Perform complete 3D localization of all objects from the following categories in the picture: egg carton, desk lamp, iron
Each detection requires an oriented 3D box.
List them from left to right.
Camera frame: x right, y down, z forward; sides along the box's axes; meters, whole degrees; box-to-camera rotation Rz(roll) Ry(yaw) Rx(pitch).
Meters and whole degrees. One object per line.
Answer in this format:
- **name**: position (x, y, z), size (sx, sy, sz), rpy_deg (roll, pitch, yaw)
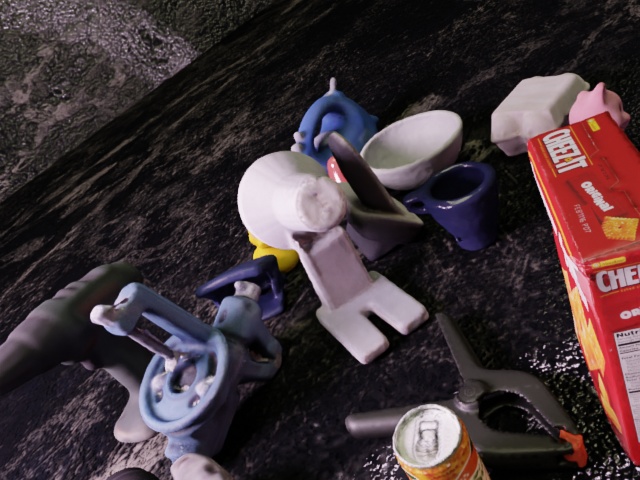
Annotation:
- **iron**: position (0.007, -0.170, 1.007), size (0.118, 0.142, 0.259), rpy_deg (-5, 38, 35)
- **desk lamp**: position (0.006, 0.002, 0.672), size (0.118, 0.214, 0.202), rpy_deg (-36, 31, -12)
- **egg carton**: position (0.320, -0.185, 0.837), size (0.107, 0.069, 0.150), rpy_deg (9, 47, 47)

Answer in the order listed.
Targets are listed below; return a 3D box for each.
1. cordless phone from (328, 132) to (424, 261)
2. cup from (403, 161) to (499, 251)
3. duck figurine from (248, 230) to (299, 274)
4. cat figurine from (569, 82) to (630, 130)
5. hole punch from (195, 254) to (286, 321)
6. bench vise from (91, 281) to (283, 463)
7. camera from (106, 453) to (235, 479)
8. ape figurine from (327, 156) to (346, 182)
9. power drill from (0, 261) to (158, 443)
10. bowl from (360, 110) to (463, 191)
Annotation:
- **cordless phone**: position (0.055, -0.079, 0.783), size (0.094, 0.185, 0.147), rpy_deg (-33, 30, -6)
- **cup**: position (0.169, -0.032, 0.706), size (0.117, 0.095, 0.092), rpy_deg (-12, 34, 27)
- **duck figurine**: position (-0.079, -0.003, 0.881), size (0.077, 0.086, 0.104), rpy_deg (-29, 30, 1)
- **cat figurine**: position (0.334, -0.128, 0.689), size (0.067, 0.118, 0.128), rpy_deg (-5, 38, 36)
- **hole punch**: position (-0.110, 0.061, 0.805), size (0.108, 0.091, 0.101), rpy_deg (-22, 31, 12)
- **bench vise**: position (-0.147, 0.110, 0.631), size (0.121, 0.220, 0.207), rpy_deg (-16, 32, 21)
- **camera**: position (-0.155, 0.255, 0.537), size (0.143, 0.101, 0.136), rpy_deg (-42, 32, -21)
- **ape figurine**: position (0.043, -0.095, 0.912), size (0.076, 0.092, 0.077), rpy_deg (-35, 31, -11)
- **power drill**: position (-0.263, 0.145, 0.689), size (0.075, 0.209, 0.230), rpy_deg (-13, 34, 26)
- **bowl**: position (0.149, -0.127, 0.888), size (0.167, 0.075, 0.167), rpy_deg (-21, 31, 14)
